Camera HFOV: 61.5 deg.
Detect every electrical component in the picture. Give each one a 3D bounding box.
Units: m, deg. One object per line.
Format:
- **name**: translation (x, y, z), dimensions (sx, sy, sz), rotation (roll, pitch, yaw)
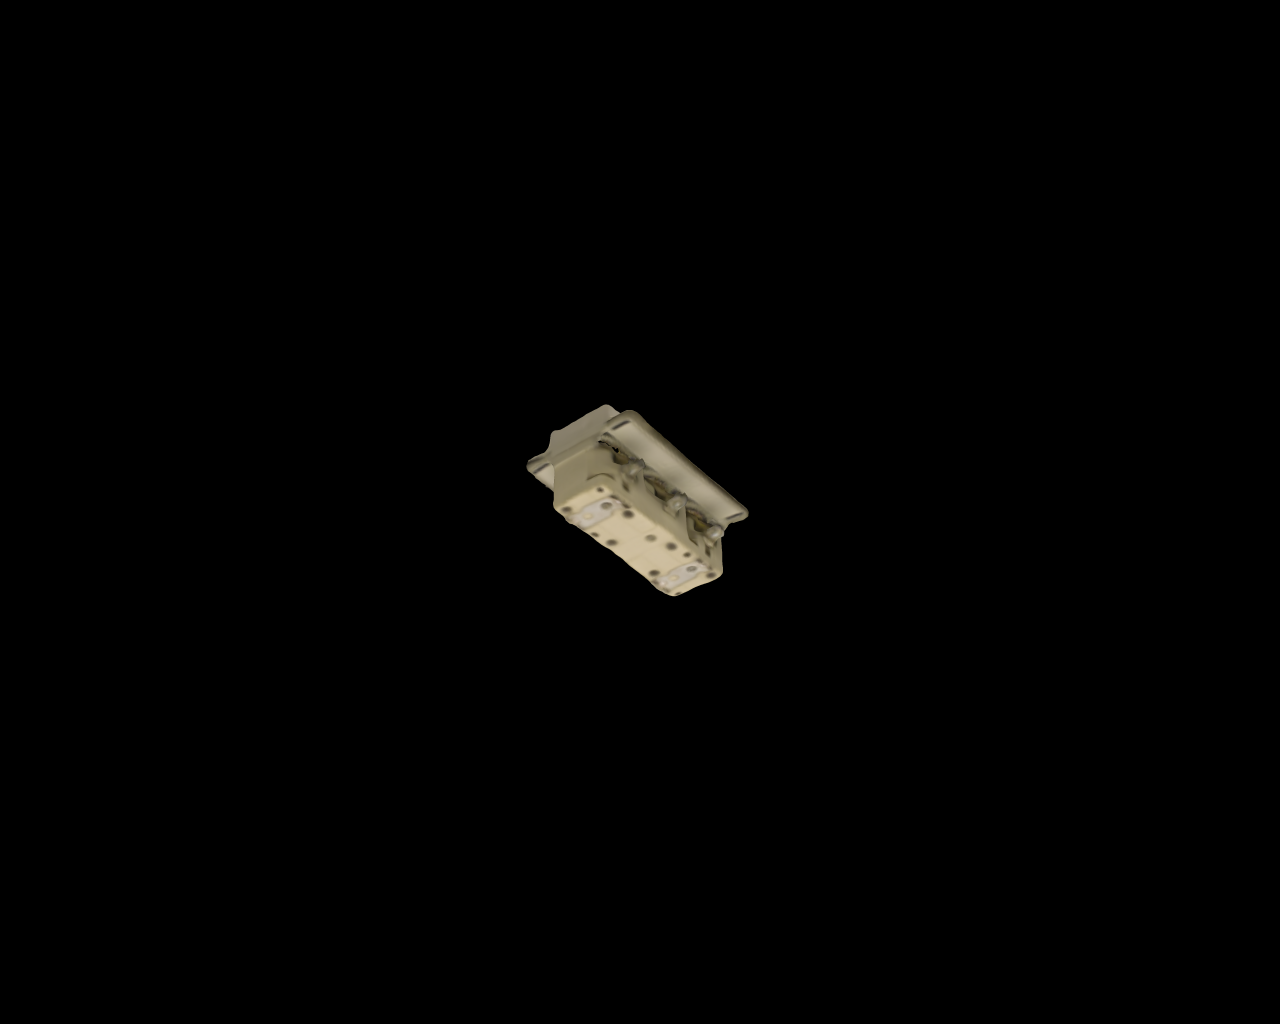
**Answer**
- **electrical component**: translation (0.001, -0.003, 0.650), dimensions (0.078, 0.063, 0.121), rotation (-25, -44, 28)
